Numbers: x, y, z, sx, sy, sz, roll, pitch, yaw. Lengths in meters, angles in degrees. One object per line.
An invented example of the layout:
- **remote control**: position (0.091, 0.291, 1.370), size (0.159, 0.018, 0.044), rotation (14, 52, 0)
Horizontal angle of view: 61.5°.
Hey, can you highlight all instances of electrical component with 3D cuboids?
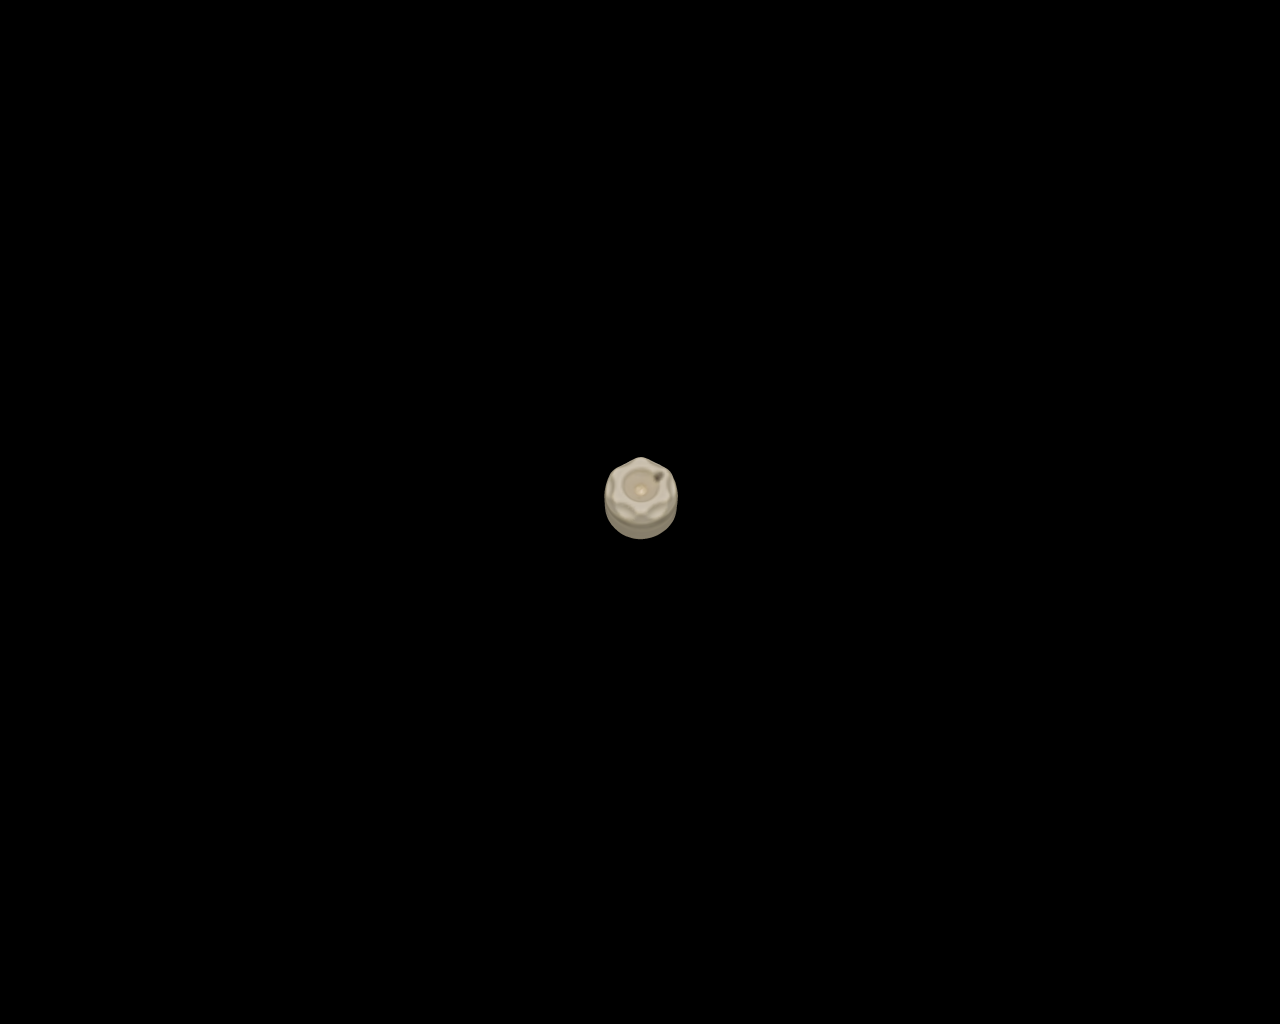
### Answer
- **electrical component**: position (0.001, -0.003, 0.650), size (0.043, 0.043, 0.062), rotation (0, -27, 0)
